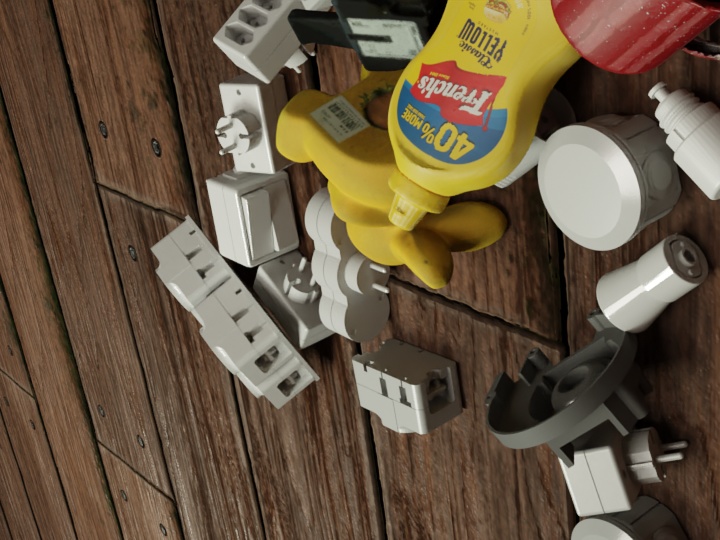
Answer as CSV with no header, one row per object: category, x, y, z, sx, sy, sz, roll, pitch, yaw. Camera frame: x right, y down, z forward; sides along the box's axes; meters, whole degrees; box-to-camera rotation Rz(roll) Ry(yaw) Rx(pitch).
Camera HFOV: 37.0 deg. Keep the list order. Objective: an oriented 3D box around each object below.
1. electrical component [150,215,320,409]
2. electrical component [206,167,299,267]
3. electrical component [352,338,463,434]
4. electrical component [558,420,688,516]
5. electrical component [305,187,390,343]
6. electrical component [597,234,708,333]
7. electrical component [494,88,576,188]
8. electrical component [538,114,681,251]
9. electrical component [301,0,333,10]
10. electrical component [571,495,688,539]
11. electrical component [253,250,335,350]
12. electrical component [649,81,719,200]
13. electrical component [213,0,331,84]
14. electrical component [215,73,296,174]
electrical component,-0.130,0.045,1.077,0.186,0.060,0.105,48,175,36
electrical component,-0.100,-0.059,1.024,0.061,0.062,0.096,22,128,47
electrical component,0.041,0.104,0.937,0.089,0.050,0.055,18,125,50
electrical component,0.186,0.129,0.739,0.077,0.066,0.047,-16,98,28
electrical component,0.000,0.000,0.926,0.074,0.052,0.138,22,128,48
electrical component,0.186,0.007,0.675,0.044,0.044,0.065,58,142,12
electrical component,0.104,-0.087,0.727,0.043,0.043,0.081,61,148,6
electrical component,0.154,-0.057,0.667,0.080,0.051,0.080,34,136,40
electrical component,-0.023,-0.237,0.794,0.062,0.061,0.096,-26,89,58
electrical component,0.198,0.207,0.780,0.080,0.051,0.080,34,136,40
electrical component,-0.055,0.017,1.022,0.083,0.047,0.075,52,146,21
electrical component,0.194,-0.075,0.608,0.078,0.040,0.040,53,146,20
electrical component,-0.062,-0.191,0.879,0.047,0.083,0.076,36,175,39
electrical component,-0.102,-0.125,0.960,0.047,0.076,0.083,8,119,35
